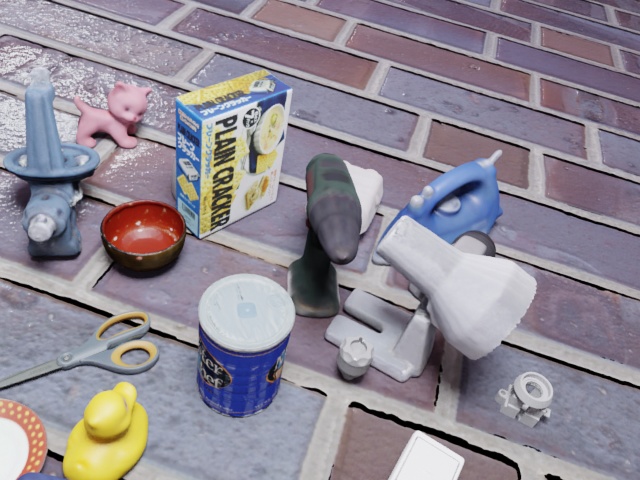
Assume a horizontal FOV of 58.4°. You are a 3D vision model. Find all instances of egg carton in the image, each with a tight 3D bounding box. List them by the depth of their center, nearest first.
[{"bbox_3d":[0.042,-0.066,0.931,0.107,0.069,0.150,19,44,6],"label":"egg carton"}]

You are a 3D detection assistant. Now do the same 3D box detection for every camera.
[{"bbox_3d":[0.226,0.044,0.841,0.143,0.101,0.137,31,46,17],"label":"camera"}]

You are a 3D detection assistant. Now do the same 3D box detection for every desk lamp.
[{"bbox_3d":[0.127,0.079,0.699,0.203,0.213,0.118,26,45,13],"label":"desk lamp"}]

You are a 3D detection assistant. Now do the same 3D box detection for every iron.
[{"bbox_3d":[0.192,-0.056,0.906,0.259,0.141,0.118,-25,55,-33],"label":"iron"}]

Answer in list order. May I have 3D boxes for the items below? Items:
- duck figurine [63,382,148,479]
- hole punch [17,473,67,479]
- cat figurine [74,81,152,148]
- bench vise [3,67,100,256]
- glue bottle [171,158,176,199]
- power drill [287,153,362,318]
[{"bbox_3d":[-0.220,0.194,0.587,0.077,0.086,0.105,21,44,8],"label":"duck figurine"},{"bbox_3d":[-0.228,0.268,0.506,0.101,0.091,0.108,5,44,-9],"label":"hole punch"},{"bbox_3d":[-0.343,-0.218,0.955,0.128,0.118,0.067,-4,46,-18],"label":"cat figurine"},{"bbox_3d":[-0.347,-0.098,0.757,0.122,0.220,0.207,-16,51,-27],"label":"bench vise"},{"bbox_3d":[-0.186,-0.135,0.868,0.078,0.173,0.037,-20,53,-30],"label":"glue bottle"},{"bbox_3d":[0.007,0.003,0.751,0.076,0.208,0.229,4,44,-9],"label":"power drill"}]
